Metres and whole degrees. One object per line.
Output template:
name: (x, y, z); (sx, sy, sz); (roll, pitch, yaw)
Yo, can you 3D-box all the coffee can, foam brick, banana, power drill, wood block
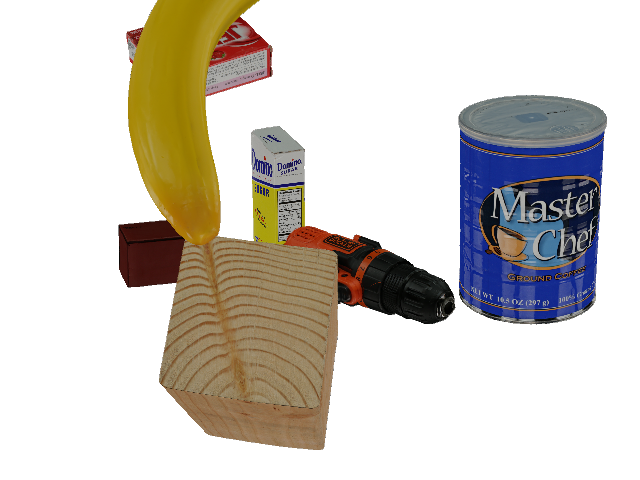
coffee can: (0.152, -0.024, 0.778); (0.103, 0.140, 0.103); (-3, 24, 1)
foam brick: (-0.167, 0.012, 1.107); (0.078, 0.051, 0.053); (-5, 22, -19)
banana: (-0.059, -0.086, 0.530); (0.069, 0.197, 0.037); (11, -35, 6)
power drill: (-0.009, 0.054, 0.877); (0.187, 0.057, 0.185); (-24, 30, -37)
wood block: (-0.037, 0.074, 0.682); (0.090, 0.091, 0.206); (7, -17, 4)

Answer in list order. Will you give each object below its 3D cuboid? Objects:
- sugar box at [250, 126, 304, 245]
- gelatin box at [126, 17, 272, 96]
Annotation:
sugar box: (-0.052, -0.041, 1.295); (0.048, 0.176, 0.093); (-11, 26, -18)
gelatin box: (-0.091, -0.141, 0.805); (0.089, 0.030, 0.073); (-22, 47, -22)
